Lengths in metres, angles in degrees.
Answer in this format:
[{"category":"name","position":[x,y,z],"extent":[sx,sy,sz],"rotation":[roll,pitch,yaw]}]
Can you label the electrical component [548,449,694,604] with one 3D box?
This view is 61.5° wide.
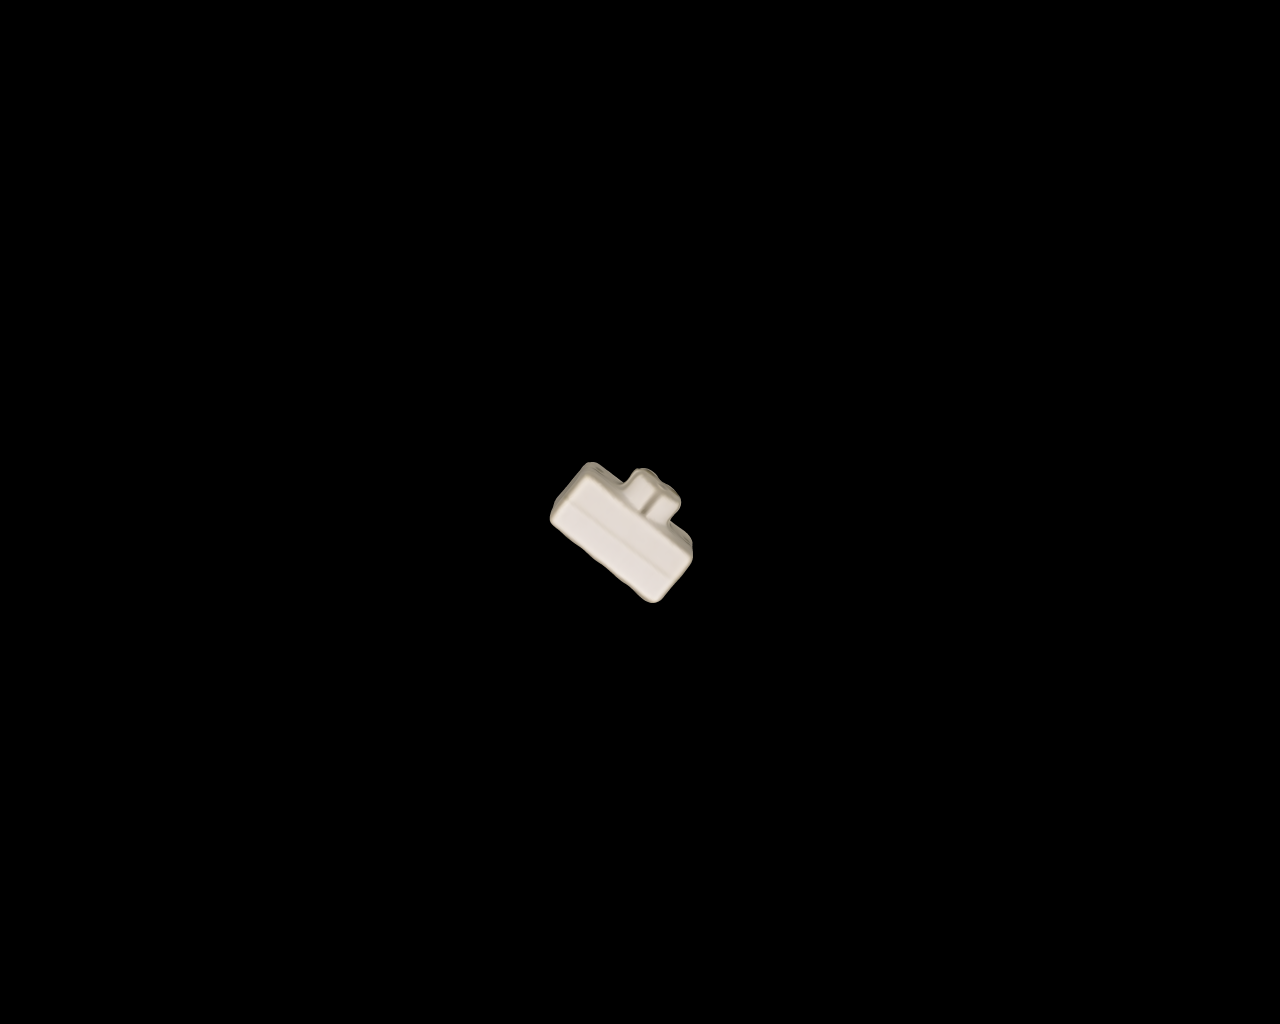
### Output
[{"category":"electrical component","position":[0.001,-0.003,0.650],"extent":[0.083,0.075,0.047],"rotation":[38,9,-7]}]
